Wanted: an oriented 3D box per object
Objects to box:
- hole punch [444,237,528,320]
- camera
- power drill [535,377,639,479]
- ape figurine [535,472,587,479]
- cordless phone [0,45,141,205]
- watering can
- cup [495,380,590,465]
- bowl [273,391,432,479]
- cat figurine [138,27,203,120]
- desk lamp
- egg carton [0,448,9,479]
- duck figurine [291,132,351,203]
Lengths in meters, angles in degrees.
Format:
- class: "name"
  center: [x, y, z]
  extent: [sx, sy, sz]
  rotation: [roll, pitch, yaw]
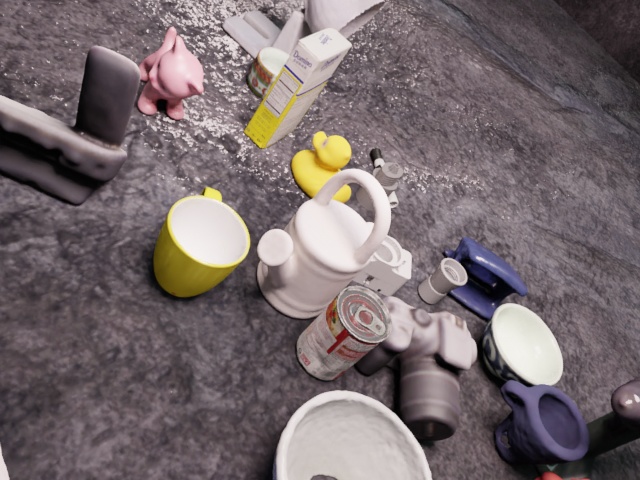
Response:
- class: "hole punch"
  center: [0.246, 0.044, 0.854]
  extent: [0.109, 0.091, 0.101]
  rotation: [34, 42, -6]
- class: "camera"
  center: [0.119, 0.150, 0.667]
  extent: [0.143, 0.100, 0.137]
  rotation: [25, 44, -15]
- class: "power drill"
  center: [0.358, 0.226, 0.691]
  extent: [0.230, 0.208, 0.075]
  rotation: [5, 52, -32]
- class: "ape figurine"
  center: [0.286, 0.304, 0.660]
  extent: [0.076, 0.092, 0.077]
  rotation: [3, 54, -33]
- class: "cordless phone"
  center: [-0.260, -0.138, 0.581]
  extent: [0.148, 0.184, 0.094]
  rotation: [22, 45, -19]
- class: "watering can"
  center: [0.007, 0.004, 0.642]
  extent: [0.101, 0.193, 0.173]
  rotation: [42, 42, 3]
- class: "cup"
  center: [0.249, 0.227, 0.698]
  extent: [0.118, 0.094, 0.092]
  rotation: [40, 42, 0]
- class: "bowl"
  center: [0.021, 0.235, 0.545]
  extent: [0.168, 0.074, 0.167]
  rotation: [19, 46, -21]
- class: "cat figurine"
  center: [-0.192, -0.223, 0.750]
  extent: [0.067, 0.117, 0.127]
  rotation: [6, 52, -31]
- class: "desk lamp"
  center: [-0.026, -0.370, 0.921]
  extent: [0.203, 0.213, 0.118]
  rotation: [43, 42, 4]
- class: "egg carton"
  center: [-0.266, 0.189, 0.384]
  extent: [0.107, 0.069, 0.150]
  rotation: [-10, 62, -40]
- class: "duck figurine"
  center: [0.015, -0.107, 0.822]
  extent: [0.078, 0.086, 0.104]
  rotation: [-21, 69, -44]
